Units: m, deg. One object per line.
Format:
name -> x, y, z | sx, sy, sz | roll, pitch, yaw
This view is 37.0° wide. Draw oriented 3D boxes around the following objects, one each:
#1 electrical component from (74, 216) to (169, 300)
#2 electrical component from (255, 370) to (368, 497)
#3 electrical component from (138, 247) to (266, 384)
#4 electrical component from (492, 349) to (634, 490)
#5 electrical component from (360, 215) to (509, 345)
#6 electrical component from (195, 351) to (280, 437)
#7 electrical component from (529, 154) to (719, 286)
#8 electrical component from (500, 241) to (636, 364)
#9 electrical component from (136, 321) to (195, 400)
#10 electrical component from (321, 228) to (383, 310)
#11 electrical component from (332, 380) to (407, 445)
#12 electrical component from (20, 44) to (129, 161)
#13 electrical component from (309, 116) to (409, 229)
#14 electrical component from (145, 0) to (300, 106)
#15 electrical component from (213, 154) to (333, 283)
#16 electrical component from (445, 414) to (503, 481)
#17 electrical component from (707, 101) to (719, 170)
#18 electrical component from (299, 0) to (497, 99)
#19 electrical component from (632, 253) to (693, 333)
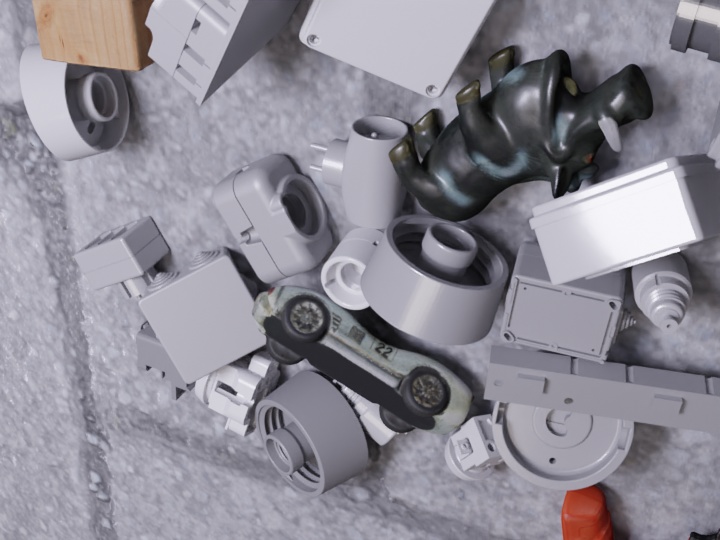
electrical component -> -0.209, 0.001, 0.986 | 0.066, 0.047, 0.076 | -16, 110, 33
electrical component -> -0.051, 0.152, 0.965 | 0.108, 0.060, 0.108 | 34, 140, 36
electrical component -> -0.135, 0.038, 0.948 | 0.100, 0.048, 0.099 | -28, 107, -1
electrical component -> 0.160, 0.113, 0.855 | 0.108, 0.060, 0.108 | 2, 104, 8
electrical component -> 0.060, 0.000, 0.815 | 0.108, 0.108, 0.060 | 27, 121, 10
electrical component -> -0.115, 0.106, 0.995 | 0.057, 0.058, 0.078 | 24, 105, 16
electrical component -> 0.187, -0.034, 0.721 | 0.109, 0.109, 0.056 | -20, 85, 34
electrical component -> 0.160, 0.023, 0.809 | 0.096, 0.061, 0.061 | 13, 126, 9
electrical component -> -0.177, 0.077, 1.021 | 0.064, 0.042, 0.081 | 17, 125, 19
electrical component -> 0.000, 0.000, 0.880 | 0.055, 0.047, 0.055 | 13, 124, 20
electrical component -> 0.009, 0.120, 0.955 | 0.078, 0.040, 0.040 | 41, 129, -1
electrical component -> -0.236, -0.140, 0.884 | 0.064, 0.099, 0.099 | -4, 117, 21
electrical component -> -0.004, -0.080, 0.835 | 0.079, 0.043, 0.077 | 16, 125, 18
electrical component -> -0.076, -0.205, 0.715 | 0.060, 0.105, 0.186 | 41, 150, -2
electrical component -> -0.067, -0.043, 0.883 | 0.059, 0.053, 0.095 | -18, 110, 34
electrical component -> 0.104, 0.150, 0.917 | 0.055, 0.066, 0.048 | -46, 56, 46
electrical component -> 0.260, -0.117, 0.638 | 0.056, 0.108, 0.108 | 25, 127, 8
electrical component -> 0.029, -0.187, 0.726 | 0.109, 0.056, 0.108 | 21, 129, -12
electrical component -> 0.217, 0.017, 0.767 | 0.040, 0.078, 0.040 | 4, 123, 7
